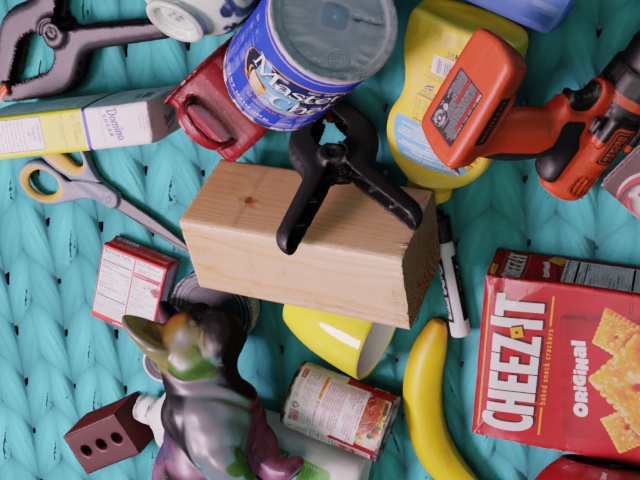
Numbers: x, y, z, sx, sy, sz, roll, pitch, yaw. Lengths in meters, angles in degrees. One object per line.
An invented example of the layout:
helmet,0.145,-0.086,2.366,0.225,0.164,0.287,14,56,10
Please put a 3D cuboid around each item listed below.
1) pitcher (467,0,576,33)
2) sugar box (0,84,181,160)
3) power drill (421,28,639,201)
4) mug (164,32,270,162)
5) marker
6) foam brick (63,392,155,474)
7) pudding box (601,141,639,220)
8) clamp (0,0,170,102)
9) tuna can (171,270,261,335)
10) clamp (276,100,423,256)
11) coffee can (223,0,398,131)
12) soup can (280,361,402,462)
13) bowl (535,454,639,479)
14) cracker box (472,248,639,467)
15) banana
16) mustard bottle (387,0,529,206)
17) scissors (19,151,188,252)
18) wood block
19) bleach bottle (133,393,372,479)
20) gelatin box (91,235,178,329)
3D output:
pitcher,0.102,-0.269,0.824,0.243,0.144,0.149,27,129,4
sugar box,-0.222,-0.109,0.997,0.176,0.093,0.048,-2,107,15
power drill,0.185,-0.110,0.823,0.185,0.187,0.057,-61,41,33
mug,-0.083,-0.118,0.945,0.081,0.117,0.093,47,127,-8
marker,0.119,0.031,0.981,0.020,0.020,0.121,-6,107,21
foam brick,-0.223,0.208,1.147,0.078,0.051,0.053,-26,100,25
pudding box,0.302,-0.057,0.874,0.090,0.039,0.114,41,116,1
clamp,-0.236,-0.196,1.009,0.164,0.036,0.210,42,119,0
tuna can,-0.103,0.066,1.063,0.086,0.033,0.086,7,112,17
clamp,0.025,-0.062,0.909,0.120,0.171,0.039,-1,144,3
coffee can,-0.011,-0.155,0.856,0.103,0.102,0.140,52,159,-5
soup can,0.020,0.166,1.039,0.102,0.068,0.068,19,115,12
bowl,0.257,0.226,0.947,0.162,0.162,0.055,7,87,16
cracker box,0.248,0.107,0.935,0.214,0.072,0.164,8,113,17
banana,0.116,0.170,1.028,0.069,0.037,0.198,-19,104,6
mustard bottle,0.107,-0.101,0.901,0.096,0.058,0.192,22,130,15
scissors,-0.227,-0.035,1.077,0.096,0.016,0.202,-42,91,24
wood block,-0.006,0.001,0.948,0.206,0.090,0.090,11,138,22
bleach bottle,-0.076,0.219,1.096,0.251,0.068,0.103,17,110,15
gelatin box,-0.189,0.048,1.089,0.073,0.030,0.089,21,115,12
